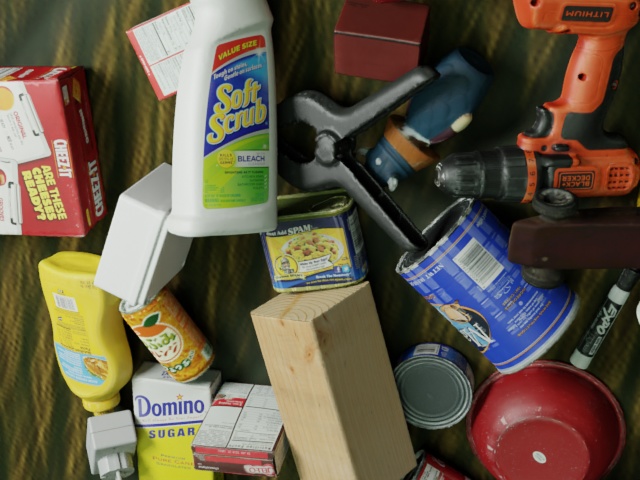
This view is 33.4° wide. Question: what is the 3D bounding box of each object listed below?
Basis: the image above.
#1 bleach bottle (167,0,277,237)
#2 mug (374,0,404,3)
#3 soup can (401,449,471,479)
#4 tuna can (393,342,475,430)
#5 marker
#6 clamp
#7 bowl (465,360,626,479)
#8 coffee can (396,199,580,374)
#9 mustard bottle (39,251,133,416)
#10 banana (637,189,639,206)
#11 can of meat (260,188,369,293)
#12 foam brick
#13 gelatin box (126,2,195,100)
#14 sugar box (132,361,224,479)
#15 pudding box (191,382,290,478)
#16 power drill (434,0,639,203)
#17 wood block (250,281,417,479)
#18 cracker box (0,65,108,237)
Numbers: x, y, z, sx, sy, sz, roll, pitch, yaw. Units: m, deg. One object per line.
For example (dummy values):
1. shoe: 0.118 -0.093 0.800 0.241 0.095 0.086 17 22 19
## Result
1. bleach bottle: -0.089 -0.132 0.961 0.102 0.068 0.251 -5 98 -27
2. mug: 0.079 -0.257 0.900 0.082 0.093 0.117 -5 87 22
3. soup can: 0.133 0.274 1.117 0.102 0.068 0.069 32 117 -1
4. tuna can: 0.114 0.148 1.087 0.086 0.033 0.086 5 114 12
5. marker: 0.274 0.071 1.020 0.020 0.020 0.121 25 116 4
6. clamp: 0.020 -0.094 0.969 0.210 0.036 0.165 22 113 32
7. bowl: 0.224 0.203 1.070 0.162 0.055 0.162 6 113 13
8. coffee can: 0.156 0.041 0.992 0.140 0.102 0.103 44 116 -6
9. mustard bottle: -0.246 0.111 1.150 0.096 0.058 0.192 11 117 32
10. banana: 0.323 -0.062 0.940 0.069 0.037 0.198 26 116 3
11. can of meat: -0.007 0.001 1.044 0.102 0.057 0.084 -6 112 17
12. foam brick: 0.055 -0.178 0.945 0.078 0.053 0.051 11 144 11
13. gelatin box: -0.127 -0.184 1.012 0.089 0.030 0.073 -20 106 19
14. sugar box: -0.156 0.225 1.185 0.093 0.048 0.176 5 115 13
15. pudding box: -0.074 0.196 1.113 0.090 0.113 0.039 3 121 14
16. power drill: 0.193 -0.121 0.913 0.184 0.057 0.188 -3 115 -11
17. wood block: 0.015 0.151 1.065 0.090 0.090 0.206 3 115 46
18. cracker box: -0.336 -0.091 1.085 0.214 0.072 0.164 1 114 13
